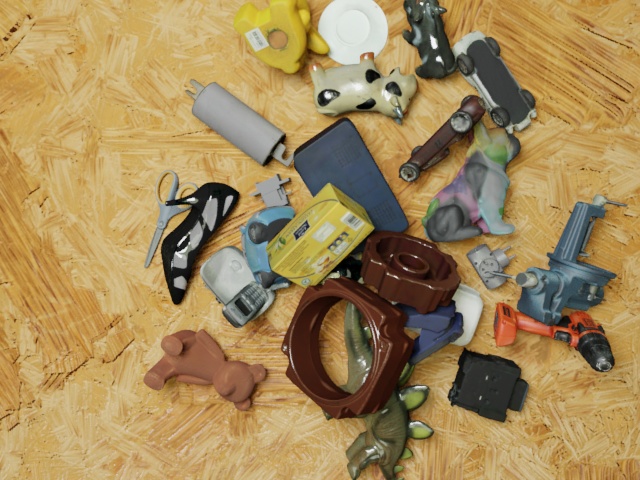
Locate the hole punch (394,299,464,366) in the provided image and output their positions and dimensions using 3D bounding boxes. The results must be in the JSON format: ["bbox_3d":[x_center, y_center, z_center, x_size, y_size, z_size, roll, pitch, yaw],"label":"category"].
[{"bbox_3d":[0.184,0.141,0.937,0.116,0.142,0.092,-34,88,18],"label":"hole punch"}]

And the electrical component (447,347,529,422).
[{"bbox_3d":[0.327,0.280,1.035,0.134,0.058,0.114,14,98,3],"label":"electrical component"}]

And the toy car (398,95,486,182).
[{"bbox_3d":[0.213,-0.172,0.946,0.053,0.089,0.202,39,132,-4],"label":"toy car"}]

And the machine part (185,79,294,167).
[{"bbox_3d":[-0.152,-0.216,1.012,0.243,0.079,0.079,36,97,-1],"label":"machine part"}]

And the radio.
[{"bbox_3d":[0.054,-0.095,0.989,0.131,0.073,0.229,-30,104,7],"label":"radio"}]

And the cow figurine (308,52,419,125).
[{"bbox_3d":[0.084,-0.271,0.987,0.195,0.085,0.127,-9,89,2],"label":"cow figurine"}]

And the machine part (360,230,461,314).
[{"bbox_3d":[0.152,0.050,0.920,0.179,0.179,0.056,19,119,2],"label":"machine part"}]

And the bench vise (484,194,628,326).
[{"bbox_3d":[0.441,0.031,0.953,0.223,0.129,0.240,14,100,-21],"label":"bench vise"}]

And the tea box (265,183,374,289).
[{"bbox_3d":[-0.002,-0.003,0.931,0.169,0.068,0.098,-43,127,17],"label":"tea box"}]

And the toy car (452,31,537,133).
[{"bbox_3d":[0.320,-0.287,0.985,0.073,0.056,0.201,-35,93,-1],"label":"toy car"}]

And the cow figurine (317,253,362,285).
[{"bbox_3d":[0.062,0.057,1.012,0.167,0.098,0.068,-13,88,5],"label":"cow figurine"}]

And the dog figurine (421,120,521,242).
[{"bbox_3d":[0.272,-0.112,0.981,0.192,0.108,0.219,-8,90,7],"label":"dog figurine"}]

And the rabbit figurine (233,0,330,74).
[{"bbox_3d":[-0.051,-0.387,0.959,0.122,0.173,0.162,-24,129,31],"label":"rabbit figurine"}]

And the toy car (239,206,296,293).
[{"bbox_3d":[-0.099,0.012,1.019,0.109,0.103,0.161,-14,107,-38],"label":"toy car"}]

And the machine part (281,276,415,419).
[{"bbox_3d":[0.040,0.178,0.903,0.201,0.087,0.201,32,105,36],"label":"machine part"}]

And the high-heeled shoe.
[{"bbox_3d":[-0.232,0.007,1.058,0.145,0.086,0.248,-7,117,-27],"label":"high-heeled shoe"}]

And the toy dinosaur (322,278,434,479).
[{"bbox_3d":[0.102,0.293,1.021,0.199,0.105,0.470,-20,107,0],"label":"toy dinosaur"}]

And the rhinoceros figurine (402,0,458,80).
[{"bbox_3d":[0.188,-0.379,0.957,0.073,0.112,0.190,-18,102,8],"label":"rhinoceros figurine"}]

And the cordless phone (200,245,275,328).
[{"bbox_3d":[-0.167,0.094,0.988,0.089,0.184,0.146,-41,92,11],"label":"cordless phone"}]

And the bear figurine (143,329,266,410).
[{"bbox_3d":[-0.215,0.259,1.037,0.196,0.132,0.120,33,103,6],"label":"bear figurine"}]
